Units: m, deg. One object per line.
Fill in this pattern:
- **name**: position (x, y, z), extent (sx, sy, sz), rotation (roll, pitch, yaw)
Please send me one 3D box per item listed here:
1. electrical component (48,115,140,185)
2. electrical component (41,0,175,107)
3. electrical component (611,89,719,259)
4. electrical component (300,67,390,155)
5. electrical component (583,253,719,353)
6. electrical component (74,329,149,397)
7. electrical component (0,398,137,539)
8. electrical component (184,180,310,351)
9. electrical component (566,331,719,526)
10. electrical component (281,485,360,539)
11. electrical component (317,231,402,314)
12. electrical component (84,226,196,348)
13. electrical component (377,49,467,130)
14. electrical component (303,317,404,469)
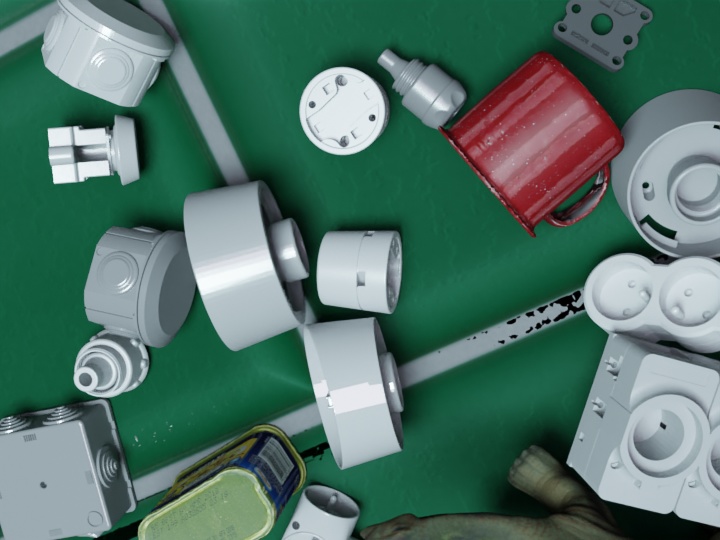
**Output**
- **electrical component**: position (-0.180, -0.080, 0.734), extent (0.055, 0.066, 0.048), rotation (-6, 99, -9)
- **electrical component**: position (-0.167, -0.148, 0.710), extent (0.080, 0.080, 0.051), rotation (33, 109, 3)
- **electrical component**: position (0.211, -0.058, 0.680), extent (0.099, 0.064, 0.099), rotation (2, 113, 5)
- **electrical component**: position (-0.008, -0.104, 0.705), extent (0.055, 0.047, 0.055), rotation (2, 100, 9)
- **electrical component**: position (0.219, 0.027, 0.678), extent (0.138, 0.074, 0.052), rotation (4, 74, 34)
- **electrical component**: position (-0.180, 0.069, 0.756), extent (0.048, 0.062, 0.048), rotation (2, 99, 10)
- **electrical component**: position (-0.221, 0.148, 0.783), extent (0.100, 0.048, 0.099), rotation (-12, 98, 11)
- **electrical component**: position (-0.067, -0.007, 0.704), extent (0.060, 0.108, 0.108), rotation (-16, 96, 5)
- **electrical component**: position (0.216, 0.103, 0.648), extent (0.150, 0.061, 0.089), rotation (15, 98, -11)
- **electrical component**: position (-0.017, 0.204, 0.760), extent (0.079, 0.044, 0.077), rotation (23, 102, 5)
- **electrical component**: position (0.000, 0.000, 0.719), extent (0.047, 0.055, 0.055), rotation (4, 100, 13)
- **electrical component**: position (-0.147, 0.010, 0.733), extent (0.051, 0.080, 0.080), rotation (11, 101, 13)
- **electrical component**: position (0.038, -0.121, 0.702), extent (0.061, 0.035, 0.035), rotation (40, 103, 3)
- **electrical component**: position (-0.006, 0.080, 0.713), extent (0.064, 0.099, 0.099), rotation (-12, 97, 5)
